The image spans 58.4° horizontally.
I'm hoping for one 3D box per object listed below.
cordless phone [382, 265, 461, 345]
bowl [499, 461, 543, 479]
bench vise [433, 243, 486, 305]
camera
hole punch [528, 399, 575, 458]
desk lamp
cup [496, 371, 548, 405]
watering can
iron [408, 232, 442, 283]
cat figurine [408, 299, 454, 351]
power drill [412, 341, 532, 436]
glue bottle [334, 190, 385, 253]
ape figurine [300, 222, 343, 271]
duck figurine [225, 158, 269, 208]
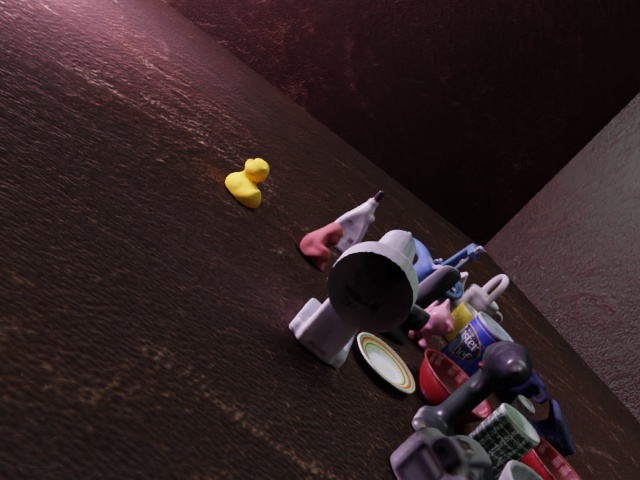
[{"bbox_3d":[0.176,0.102,1.120,0.148,0.185,0.094,30,20,-38],"label":"cordless phone"},{"bbox_3d":[0.306,0.409,0.821,0.168,0.074,0.167,39,16,-13],"label":"bowl"},{"bbox_3d":[0.329,0.073,1.506,0.122,0.219,0.207,35,17,-25],"label":"bench vise"},{"bbox_3d":[0.184,0.313,0.730,0.137,0.100,0.142,28,21,-41],"label":"camera"},{"bbox_3d":[0.531,0.428,1.288,0.101,0.091,0.109,43,15,3],"label":"hole punch"},{"bbox_3d":[0.056,0.079,0.835,0.118,0.213,0.203,42,15,0],"label":"desk lamp"},{"bbox_3d":[0.465,0.350,1.329,0.092,0.095,0.117,30,19,-37],"label":"cup"},{"bbox_3d":[0.437,0.163,1.576,0.173,0.194,0.100,35,17,-23],"label":"watering can"},{"bbox_3d":[0.206,0.050,1.414,0.119,0.141,0.257,32,18,-33],"label":"iron"},{"bbox_3d":[0.241,0.170,1.222,0.067,0.117,0.128,40,15,-7],"label":"cat figurine"},{"bbox_3d":[0.242,0.234,0.882,0.075,0.208,0.230,45,16,12],"label":"power drill"},{"bbox_3d":[0.091,-0.049,1.341,0.078,0.173,0.037,42,15,-1],"label":"glue bottle"},{"bbox_3d":[0.011,0.004,1.154,0.076,0.092,0.078,44,15,7],"label":"ape figurine"},{"bbox_3d":[-0.135,-0.121,1.146,0.078,0.086,0.104,28,21,-41],"label":"duck figurine"}]
